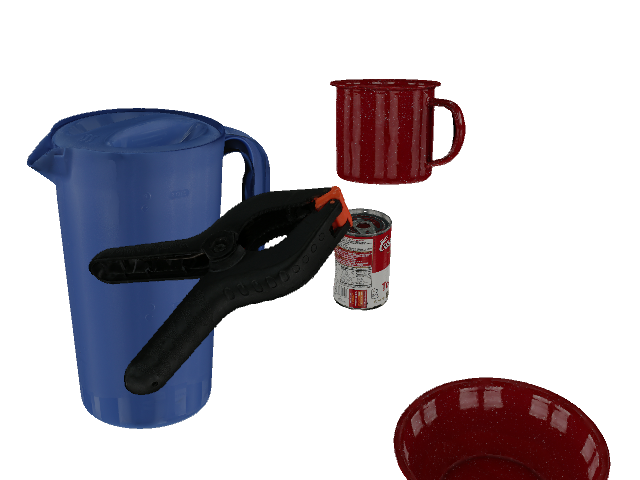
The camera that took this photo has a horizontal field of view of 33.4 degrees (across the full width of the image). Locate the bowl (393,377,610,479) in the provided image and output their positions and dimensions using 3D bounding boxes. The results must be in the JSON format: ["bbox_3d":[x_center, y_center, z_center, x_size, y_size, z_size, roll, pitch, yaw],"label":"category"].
[{"bbox_3d":[0.136,0.176,0.819,0.162,0.055,0.162,0,33,0],"label":"bowl"}]

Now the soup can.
[{"bbox_3d":[0.048,0.023,1.252,0.068,0.102,0.068,0,27,0],"label":"soup can"}]

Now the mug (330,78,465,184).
[{"bbox_3d":[0.065,-0.092,0.893,0.117,0.081,0.093,5,13,24],"label":"mug"}]

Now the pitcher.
[{"bbox_3d":[-0.132,0.020,0.854,0.149,0.243,0.144,9,22,18],"label":"pitcher"}]

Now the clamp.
[{"bbox_3d":[-0.058,0.024,0.648,0.171,0.120,0.039,-23,-40,6],"label":"clamp"}]
